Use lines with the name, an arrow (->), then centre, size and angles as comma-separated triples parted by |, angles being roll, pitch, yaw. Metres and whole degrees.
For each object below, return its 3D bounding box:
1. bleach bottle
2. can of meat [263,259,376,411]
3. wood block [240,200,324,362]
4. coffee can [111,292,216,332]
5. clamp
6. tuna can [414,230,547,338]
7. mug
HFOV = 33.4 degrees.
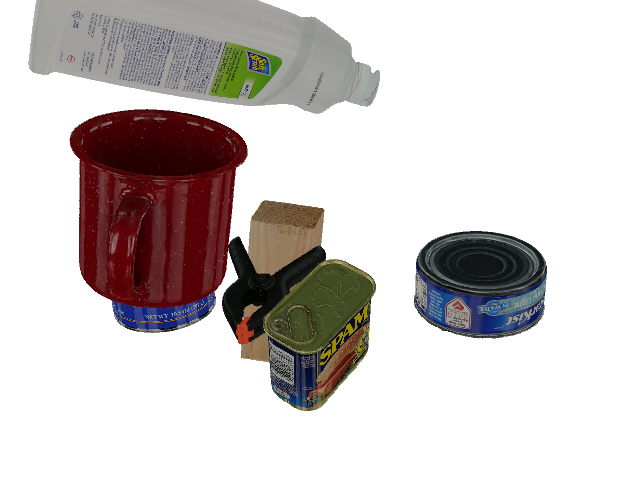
bleach bottle -> -0.081, -0.140, 0.788 | 0.250, 0.068, 0.103 | 14, -34, -12
can of meat -> 0.000, 0.080, 0.891 | 0.057, 0.084, 0.102 | 28, 51, 25
wood block -> -0.053, 0.059, 1.486 | 0.090, 0.206, 0.090 | 8, 22, 6
coffee can -> -0.160, 0.003, 1.032 | 0.103, 0.140, 0.103 | -4, 26, 2
clamp -> -0.057, 0.054, 1.244 | 0.120, 0.039, 0.171 | -4, 40, 8
tuna can -> 0.105, 0.027, 0.699 | 0.086, 0.034, 0.086 | -1, 28, 0
mug -> -0.090, -0.011, 0.569 | 0.093, 0.081, 0.117 | 8, 27, 1
